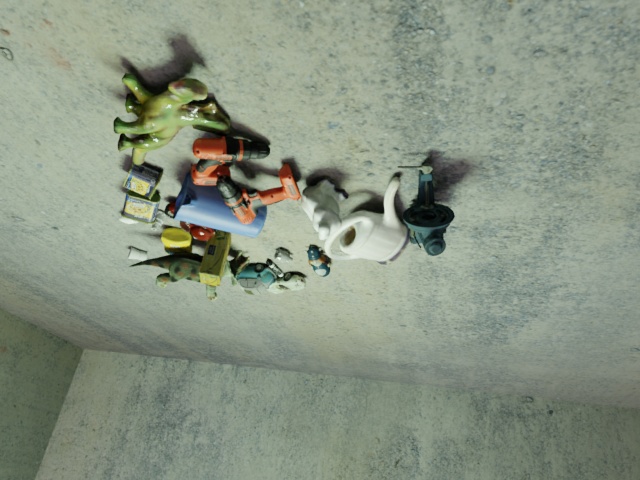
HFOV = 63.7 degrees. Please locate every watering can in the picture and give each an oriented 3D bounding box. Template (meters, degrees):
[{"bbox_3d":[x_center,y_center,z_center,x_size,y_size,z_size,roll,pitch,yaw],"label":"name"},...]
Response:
[{"bbox_3d":[0.163,-0.034,1.407,0.223,0.106,0.341,17,137,-33],"label":"watering can"}]

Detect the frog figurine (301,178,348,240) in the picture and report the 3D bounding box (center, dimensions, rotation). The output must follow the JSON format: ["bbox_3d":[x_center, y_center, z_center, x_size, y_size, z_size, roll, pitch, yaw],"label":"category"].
[{"bbox_3d":[0.004,-0.068,1.342,0.123,0.163,0.135,3,152,16],"label":"frog figurine"}]

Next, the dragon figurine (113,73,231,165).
[{"bbox_3d":[-0.327,-0.256,1.172,0.243,0.124,0.404,6,163,-11],"label":"dragon figurine"}]
